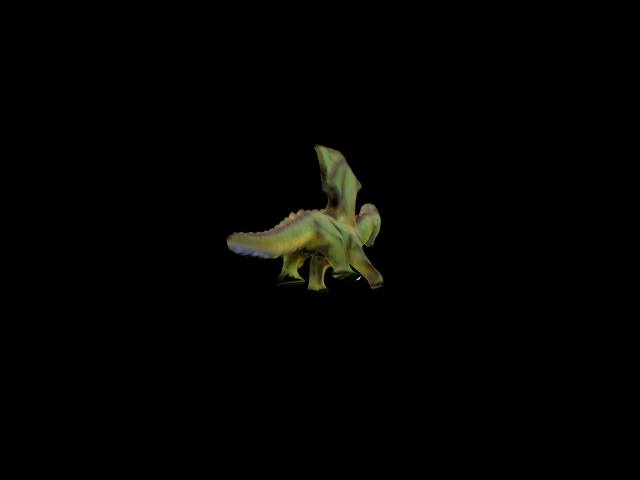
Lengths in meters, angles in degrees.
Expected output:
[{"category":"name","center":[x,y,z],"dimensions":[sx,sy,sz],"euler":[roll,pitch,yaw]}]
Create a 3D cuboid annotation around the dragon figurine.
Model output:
[{"category":"dragon figurine","center":[0.003,-0.043,0.850],"dimensions":[0.121,0.247,0.406],"euler":[-13,-24,30]}]
